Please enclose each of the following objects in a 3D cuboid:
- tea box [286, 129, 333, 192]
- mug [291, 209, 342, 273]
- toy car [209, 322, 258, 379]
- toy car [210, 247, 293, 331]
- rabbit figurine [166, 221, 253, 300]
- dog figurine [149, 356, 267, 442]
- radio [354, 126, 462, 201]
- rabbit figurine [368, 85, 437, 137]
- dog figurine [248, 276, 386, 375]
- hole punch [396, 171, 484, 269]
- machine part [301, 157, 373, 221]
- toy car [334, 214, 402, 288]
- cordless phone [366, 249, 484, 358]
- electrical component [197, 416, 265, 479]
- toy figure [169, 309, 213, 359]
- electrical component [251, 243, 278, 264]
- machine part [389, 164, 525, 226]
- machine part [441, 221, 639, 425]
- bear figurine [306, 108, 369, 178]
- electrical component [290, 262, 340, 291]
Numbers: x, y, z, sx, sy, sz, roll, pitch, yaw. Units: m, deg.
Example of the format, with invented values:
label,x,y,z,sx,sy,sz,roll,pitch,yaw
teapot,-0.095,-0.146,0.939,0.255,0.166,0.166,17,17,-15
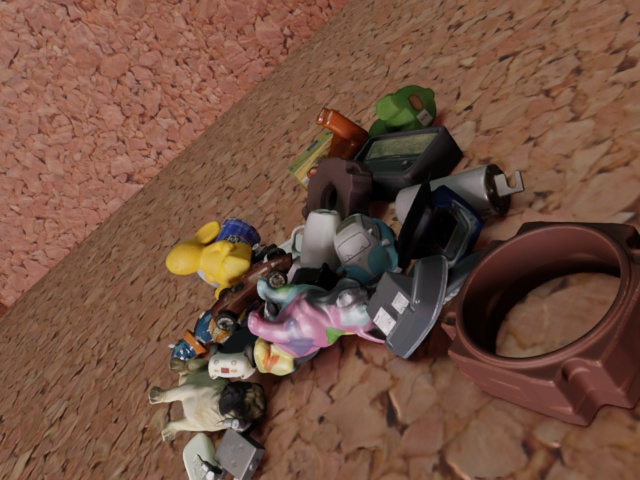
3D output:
label,x,y,z,sx,sy,sz,roll,pitch,yaw
tea box,0.016,-0.189,1.279,0.169,0.098,0.068,-44,26,-3
mug,-0.002,-0.003,0.980,0.110,0.107,0.081,14,16,34
toy car,-0.131,0.183,0.912,0.074,0.056,0.202,-1,6,7
toy car,-0.130,0.087,0.999,0.202,0.053,0.089,-40,25,21
rabbit figurine,-0.231,0.035,1.126,0.121,0.173,0.162,104,167,-44
dog figurine,-0.161,0.256,0.905,0.191,0.121,0.172,-9,27,17
radio,0.150,-0.144,1.046,0.131,0.073,0.230,-52,26,-17
rabbit figurine,0.163,-0.264,1.168,0.170,0.121,0.159,-32,22,56
dog figurine,0.006,0.133,0.826,0.219,0.191,0.108,3,38,11
hole punch,0.170,-0.014,0.780,0.116,0.092,0.142,-80,5,-60
machine part,0.031,-0.078,1.053,0.179,0.056,0.179,-17,69,54
toy car,0.074,0.007,0.903,0.109,0.102,0.162,-33,30,19
cordless phone,0.165,0.066,0.721,0.184,0.089,0.146,-25,-26,-25
electrical component,-0.128,0.306,0.774,0.078,0.045,0.102,30,87,37
toy figure,-0.245,0.199,1.122,0.154,0.057,0.064,-44,48,-6
electrical component,-0.097,0.037,1.143,0.094,0.063,0.021,-29,29,26
machine part,0.205,-0.062,0.846,0.243,0.079,0.079,-12,40,46
machine part,0.247,0.075,0.574,0.201,0.087,0.201,-52,27,-19
bear figurine,0.019,-0.175,1.184,0.195,0.132,0.120,-57,16,11
electrical component,-0.016,0.088,0.947,0.119,0.074,0.048,-20,36,45
